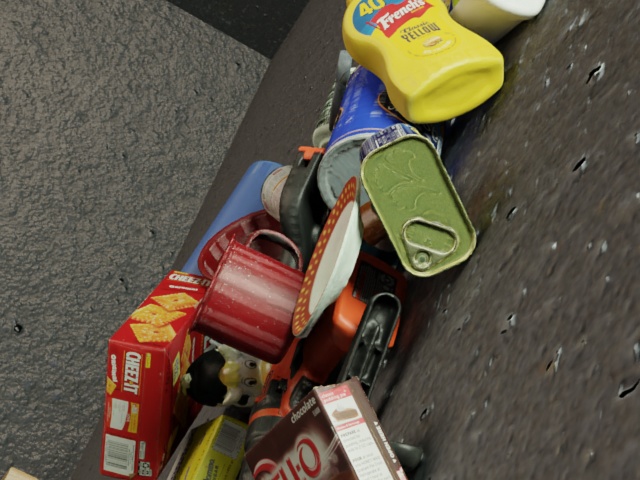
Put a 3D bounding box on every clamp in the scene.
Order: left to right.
[{"bbox_3d":[-0.007,0.001,0.995,0.120,0.039,0.171,7,-87,-66],"label":"clamp"},{"bbox_3d":[0.010,0.158,0.750,0.210,0.036,0.164,-61,17,23],"label":"clamp"}]

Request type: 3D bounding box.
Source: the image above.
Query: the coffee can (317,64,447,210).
[{"bbox_3d":[0.061,-0.091,0.968,0.103,0.102,0.140,-53,13,40],"label":"coffee can"}]

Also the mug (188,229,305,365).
[{"bbox_3d":[-0.052,0.044,0.904,0.093,0.081,0.117,122,172,-57],"label":"mug"}]

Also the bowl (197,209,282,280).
[{"bbox_3d":[-0.060,0.023,1.257,0.162,0.055,0.162,-15,29,8],"label":"bowl"}]

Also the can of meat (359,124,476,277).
[{"bbox_3d":[0.069,-0.033,0.792,0.057,0.102,0.084,-26,13,6],"label":"can of meat"}]

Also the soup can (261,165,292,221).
[{"bbox_3d":[-0.018,-0.040,1.209,0.068,0.068,0.102,-61,34,5],"label":"soup can"}]

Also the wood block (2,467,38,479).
[{"bbox_3d":[-0.265,0.334,1.150,0.091,0.206,0.090,-43,21,61],"label":"wood block"}]

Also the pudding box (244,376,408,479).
[{"bbox_3d":[0.004,0.150,0.665,0.039,0.090,0.114,-12,-25,-38],"label":"pudding box"}]

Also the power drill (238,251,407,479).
[{"bbox_3d":[-0.004,0.111,0.879,0.188,0.057,0.184,-54,13,36],"label":"power drill"}]

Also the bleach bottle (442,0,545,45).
[{"bbox_3d":[0.139,-0.212,1.024,0.251,0.068,0.102,138,152,-70],"label":"bleach bottle"}]

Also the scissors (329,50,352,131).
[{"bbox_3d":[0.017,-0.105,1.164,0.096,0.016,0.202,-76,-7,-59],"label":"scissors"}]

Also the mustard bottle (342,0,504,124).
[{"bbox_3d":[0.074,-0.181,0.947,0.192,0.096,0.058,55,165,42],"label":"mustard bottle"}]

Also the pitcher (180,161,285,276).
[{"bbox_3d":[-0.096,0.025,1.402,0.149,0.145,0.242,-13,44,60],"label":"pitcher"}]

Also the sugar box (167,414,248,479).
[{"bbox_3d":[-0.126,0.246,1.157,0.093,0.048,0.176,-66,12,-22],"label":"sugar box"}]

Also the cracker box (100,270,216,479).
[{"bbox_3d":[-0.174,0.148,1.202,0.213,0.072,0.164,-58,-23,-69],"label":"cracker box"}]
